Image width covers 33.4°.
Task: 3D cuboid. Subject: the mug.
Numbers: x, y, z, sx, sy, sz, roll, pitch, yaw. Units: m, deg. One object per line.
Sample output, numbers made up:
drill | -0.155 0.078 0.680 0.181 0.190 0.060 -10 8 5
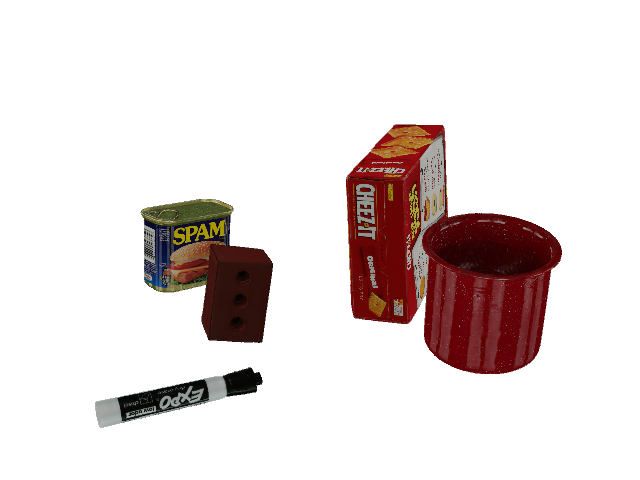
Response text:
mug | 0.110 0.032 0.741 0.093 0.081 0.117 -6 29 -13

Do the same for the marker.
marker | -0.100 0.112 0.766 0.121 0.020 0.020 -11 3 -18

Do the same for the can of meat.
can of meat | -0.148 0.005 1.187 0.101 0.084 0.058 -12 23 -39

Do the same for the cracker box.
cracker box | 0.089 -0.026 1.194 0.072 0.164 0.213 3 21 18

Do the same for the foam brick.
foam brick | -0.078 0.048 0.983 0.053 0.078 0.051 4 14 -15
